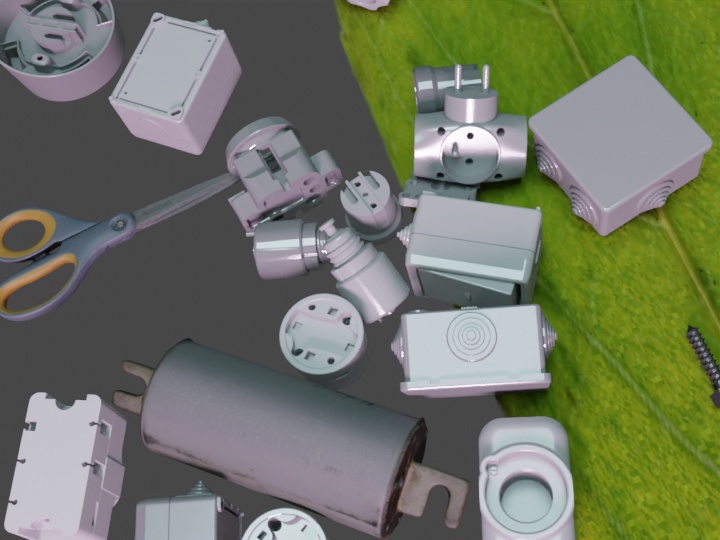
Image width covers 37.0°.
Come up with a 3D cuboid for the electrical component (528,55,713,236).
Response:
[{"bbox_3d":[0.175,-0.083,0.734,0.100,0.048,0.099,-33,66,-5],"label":"electrical component"}]

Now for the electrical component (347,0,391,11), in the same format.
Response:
[{"bbox_3d":[0.011,-0.236,0.827,0.043,0.043,0.062,14,76,15],"label":"electrical component"}]

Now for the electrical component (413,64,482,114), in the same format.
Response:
[{"bbox_3d":[0.063,-0.129,0.779,0.046,0.040,0.040,-7,66,1],"label":"electrical component"}]

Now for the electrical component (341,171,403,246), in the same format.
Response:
[{"bbox_3d":[0.007,-0.044,0.747,0.040,0.046,0.040,-4,68,9],"label":"electrical component"}]

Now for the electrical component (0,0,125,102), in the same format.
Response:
[{"bbox_3d":[-0.236,-0.183,0.838,0.099,0.064,0.099,-3,67,8],"label":"electrical component"}]

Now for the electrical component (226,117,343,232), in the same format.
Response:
[{"bbox_3d":[-0.060,-0.071,0.765,0.078,0.058,0.057,-29,69,-3],"label":"electrical component"}]

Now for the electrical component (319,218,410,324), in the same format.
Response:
[{"bbox_3d":[0.000,0.000,0.720,0.040,0.040,0.078,-37,98,-7],"label":"electrical component"}]

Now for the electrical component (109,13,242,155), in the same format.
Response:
[{"bbox_3d":[-0.132,-0.142,0.804,0.062,0.061,0.096,18,71,16],"label":"electrical component"}]

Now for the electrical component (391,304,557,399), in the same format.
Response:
[{"bbox_3d":[0.072,0.051,0.669,0.100,0.099,0.048,-4,80,8],"label":"electrical component"}]

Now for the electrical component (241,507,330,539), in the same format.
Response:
[{"bbox_3d":[-0.042,0.178,0.662,0.055,0.047,0.055,-3,67,8],"label":"electrical component"}]

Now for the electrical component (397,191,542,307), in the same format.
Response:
[{"bbox_3d":[0.069,-0.008,0.713,0.096,0.061,0.061,9,69,13],"label":"electrical component"}]

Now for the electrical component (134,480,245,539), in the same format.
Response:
[{"bbox_3d":[-0.108,0.179,0.665,0.061,0.061,0.096,-6,67,7],"label":"electrical component"}]

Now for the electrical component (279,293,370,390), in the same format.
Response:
[{"bbox_3d":[-0.021,0.050,0.713,0.055,0.047,0.055,-3,67,8],"label":"electrical component"}]

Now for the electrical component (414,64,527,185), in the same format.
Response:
[{"bbox_3d":[0.076,-0.103,0.744,0.077,0.079,0.044,1,24,4],"label":"electrical component"}]

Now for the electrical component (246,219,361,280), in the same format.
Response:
[{"bbox_3d":[-0.039,-0.016,0.747,0.078,0.040,0.040,-5,67,7],"label":"electrical component"}]

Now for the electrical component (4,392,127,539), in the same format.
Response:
[{"bbox_3d":[-0.189,0.132,0.702,0.050,0.055,0.089,1,68,10],"label":"electrical component"}]

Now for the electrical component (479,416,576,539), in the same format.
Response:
[{"bbox_3d":[0.100,0.139,0.648,0.054,0.059,0.095,-3,67,8],"label":"electrical component"}]
